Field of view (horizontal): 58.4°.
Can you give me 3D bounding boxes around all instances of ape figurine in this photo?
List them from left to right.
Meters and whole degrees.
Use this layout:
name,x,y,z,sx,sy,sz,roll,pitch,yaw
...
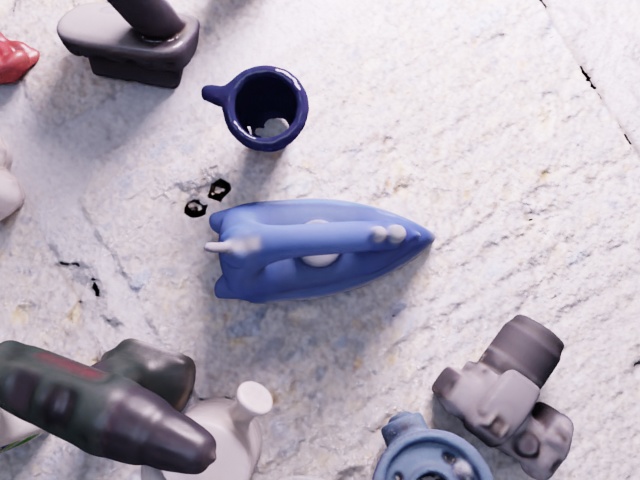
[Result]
name,x,y,z,sx,sy,sz,roll,pitch,yaw
ape figurine,-0.380,-0.223,0.652,0.076,0.092,0.078,-31,86,-2

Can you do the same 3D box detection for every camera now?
name,x,y,z,sx,sy,sz,roll,pitch,yaw
camera,0.216,0.161,0.614,0.143,0.101,0.137,36,86,3

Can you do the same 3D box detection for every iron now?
name,x,y,z,sx,sy,sz,roll,pitch,yaw
iron,0.006,0.002,0.607,0.258,0.141,0.119,-6,85,0

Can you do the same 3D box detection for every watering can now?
name,x,y,z,sx,sy,sz,roll,pitch,yaw
watering can,-0.114,0.216,0.564,0.101,0.194,0.173,16,86,2

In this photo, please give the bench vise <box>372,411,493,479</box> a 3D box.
name,x,y,z,sx,sy,sz,roll,pitch,yaw
bench vise,0.135,0.277,0.545,0.121,0.219,0.207,-40,86,-3

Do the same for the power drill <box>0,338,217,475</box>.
name,x,y,z,sx,sy,sz,roll,pitch,yaw
power drill,-0.193,0.152,0.562,0.229,0.208,0.076,16,86,2

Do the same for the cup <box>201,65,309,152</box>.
name,x,y,z,sx,sy,sz,roll,pitch,yaw
cup,-0.070,-0.139,0.643,0.117,0.095,0.092,15,85,2

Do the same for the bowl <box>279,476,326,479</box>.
name,x,y,z,sx,sy,sz,roll,pitch,yaw
bowl,-0.016,0.329,0.614,0.167,0.074,0.167,0,85,0

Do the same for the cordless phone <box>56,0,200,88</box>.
name,x,y,z,sx,sy,sz,roll,pitch,yaw
cordless phone,-0.215,-0.240,0.606,0.147,0.185,0.094,6,85,1

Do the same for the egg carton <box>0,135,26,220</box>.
name,x,y,z,sx,sy,sz,roll,pitch,yaw
egg carton,-0.418,-0.059,0.650,0.150,0.069,0.107,-21,85,-1
